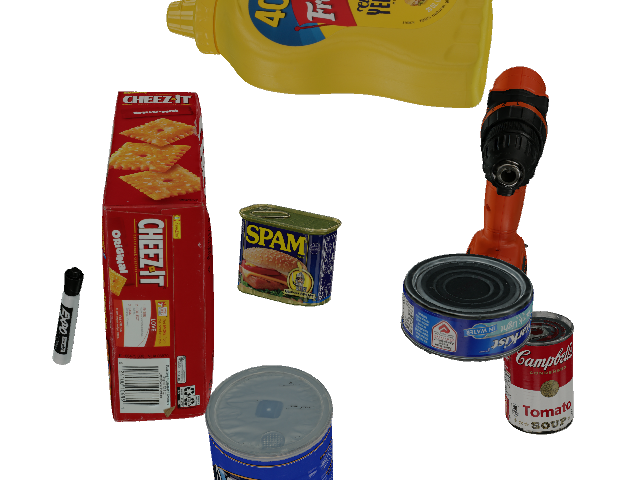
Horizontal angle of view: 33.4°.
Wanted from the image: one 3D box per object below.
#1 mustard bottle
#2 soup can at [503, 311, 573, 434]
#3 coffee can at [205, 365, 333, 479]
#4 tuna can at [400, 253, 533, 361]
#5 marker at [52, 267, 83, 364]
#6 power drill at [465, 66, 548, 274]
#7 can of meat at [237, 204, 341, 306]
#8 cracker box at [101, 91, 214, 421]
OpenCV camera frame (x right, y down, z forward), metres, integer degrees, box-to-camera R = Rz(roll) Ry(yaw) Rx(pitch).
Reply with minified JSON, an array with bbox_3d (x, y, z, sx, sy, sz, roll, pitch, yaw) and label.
[{"bbox_3d":[0.003,-0.126,0.627,0.192,0.096,0.058,5,-39,11],"label":"mustard bottle"},{"bbox_3d":[0.214,0.130,1.047,0.068,0.102,0.068,-5,21,2],"label":"soup can"},{"bbox_3d":[-0.039,0.190,0.894,0.103,0.140,0.103,-1,36,1],"label":"coffee can"},{"bbox_3d":[0.096,0.042,0.698,0.086,0.034,0.086,0,27,0],"label":"tuna can"},{"bbox_3d":[-0.255,0.076,1.080,0.020,0.121,0.020,12,35,-8],"label":"marker"},{"bbox_3d":[0.155,-0.034,0.896,0.057,0.188,0.184,10,31,10],"label":"power drill"},{"bbox_3d":[-0.034,0.015,1.080,0.102,0.084,0.057,13,18,25],"label":"can of meat"},{"bbox_3d":[-0.115,0.002,0.774,0.072,0.164,0.214,-1,27,-7],"label":"cracker box"}]
